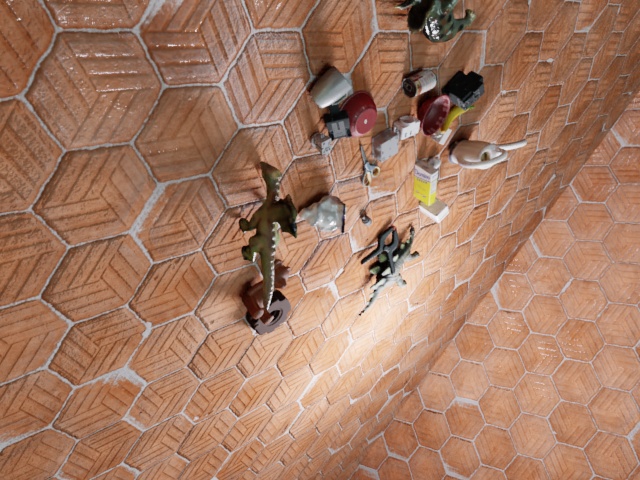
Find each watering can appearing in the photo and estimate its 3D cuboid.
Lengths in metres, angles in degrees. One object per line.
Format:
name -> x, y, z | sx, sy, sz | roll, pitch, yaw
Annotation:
watering can -> 0.681, -0.367, 2.137 | 0.351, 0.226, 0.102 | -26, 122, -32

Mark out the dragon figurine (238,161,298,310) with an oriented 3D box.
dragon figurine -> -0.132, -0.022, 1.463 | 0.122, 0.415, 0.239 | -3, 165, -28

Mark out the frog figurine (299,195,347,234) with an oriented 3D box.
frog figurine -> 0.005, -0.088, 1.755 | 0.159, 0.126, 0.134 | 2, 140, -6
